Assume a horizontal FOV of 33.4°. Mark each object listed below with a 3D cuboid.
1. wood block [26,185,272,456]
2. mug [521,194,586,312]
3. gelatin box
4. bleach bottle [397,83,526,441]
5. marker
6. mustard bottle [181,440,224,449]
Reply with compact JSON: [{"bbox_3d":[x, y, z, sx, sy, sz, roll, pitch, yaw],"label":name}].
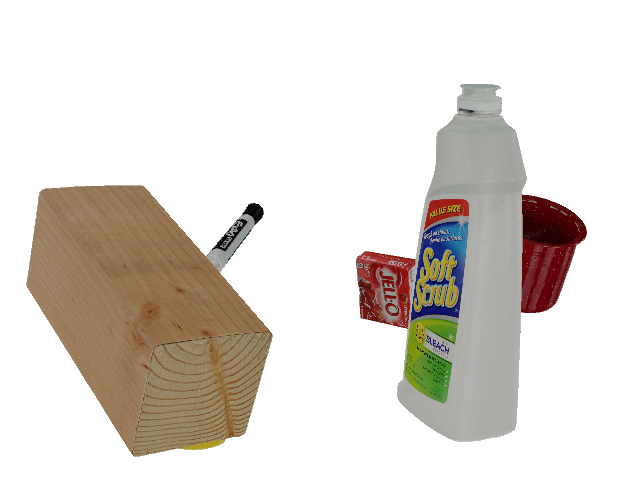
[{"bbox_3d":[-0.130,0.048,0.768,0.090,0.091,0.206,-4,33,-35],"label":"wood block"},{"bbox_3d":[0.188,0.008,1.012,0.093,0.081,0.117,-7,35,-26],"label":"mug"},{"bbox_3d":[0.084,0.061,1.331,0.073,0.089,0.030,11,31,29],"label":"gelatin box"},{"bbox_3d":[0.105,0.012,0.776,0.068,0.251,0.103,-6,16,-23],"label":"bleach bottle"},{"bbox_3d":[-0.081,-0.005,1.027,0.020,0.020,0.121,0,26,19],"label":"marker"},{"bbox_3d":[-0.147,0.174,1.283,0.096,0.058,0.191,3,25,3],"label":"mustard bottle"}]
